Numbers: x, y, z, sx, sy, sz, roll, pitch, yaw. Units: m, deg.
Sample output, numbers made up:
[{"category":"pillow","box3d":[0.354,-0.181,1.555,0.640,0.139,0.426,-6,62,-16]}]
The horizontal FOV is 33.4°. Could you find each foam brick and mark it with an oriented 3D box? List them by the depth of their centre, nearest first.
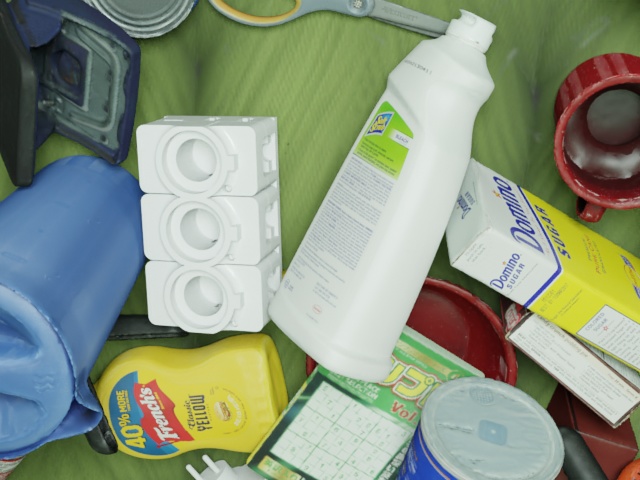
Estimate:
[{"category":"foam brick","box3d":[0.208,0.154,0.834,0.051,0.078,0.053,17,116,-3]}]

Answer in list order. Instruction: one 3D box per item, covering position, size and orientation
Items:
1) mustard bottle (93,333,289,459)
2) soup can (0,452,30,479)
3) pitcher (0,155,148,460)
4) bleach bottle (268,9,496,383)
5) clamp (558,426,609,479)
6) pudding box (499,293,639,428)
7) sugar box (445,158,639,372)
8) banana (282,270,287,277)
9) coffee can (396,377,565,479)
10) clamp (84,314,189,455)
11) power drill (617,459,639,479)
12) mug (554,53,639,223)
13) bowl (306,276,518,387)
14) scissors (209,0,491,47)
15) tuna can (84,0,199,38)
[{"category":"mustard bottle","box3d":[-0.126,0.134,0.883,0.192,0.058,0.096,-7,111,12]},{"category":"soup can","box3d":[-0.303,0.191,0.930,0.068,0.068,0.102,38,114,-10]},{"category":"pitcher","box3d":[-0.204,0.024,0.740,0.145,0.242,0.149,-10,113,12]},{"category":"bleach bottle","box3d":[0.056,-0.035,0.731,0.068,0.103,0.251,18,102,-40]},{"category":"clamp","box3d":[0.215,0.250,0.738,0.036,0.210,0.165,-2,115,-39]},{"category":"pudding box","box3d":[0.185,0.074,0.793,0.113,0.090,0.039,37,113,-9]},{"category":"sugar box","box3d":[0.169,0.018,0.750,0.176,0.093,0.048,31,119,-19]},{"category":"banana","box3d":[-0.001,0.018,0.822,0.198,0.037,0.069,-22,111,17]},{"category":"coffee can","box3d":[0.106,0.185,0.781,0.103,0.102,0.140,15,128,1]},{"category":"clamp","box3d":[-0.191,0.075,0.855,0.171,0.039,0.120,38,80,15]},{"category":"power drill","box3d":[0.333,0.176,0.751,0.187,0.185,0.057,-33,132,-22]},{"category":"mug","box3d":[0.200,-0.068,0.729,0.093,0.081,0.117,13,116,2]},{"category":"bowl","box3d":[0.072,0.088,0.835,0.162,0.055,0.162,3,115,7]},{"category":"scissors","box3d":[0.020,-0.184,0.737,0.202,0.016,0.096,4,115,6]},{"category":"tuna can","box3d":[-0.124,-0.187,0.746,0.086,0.033,0.086,3,115,7]}]
